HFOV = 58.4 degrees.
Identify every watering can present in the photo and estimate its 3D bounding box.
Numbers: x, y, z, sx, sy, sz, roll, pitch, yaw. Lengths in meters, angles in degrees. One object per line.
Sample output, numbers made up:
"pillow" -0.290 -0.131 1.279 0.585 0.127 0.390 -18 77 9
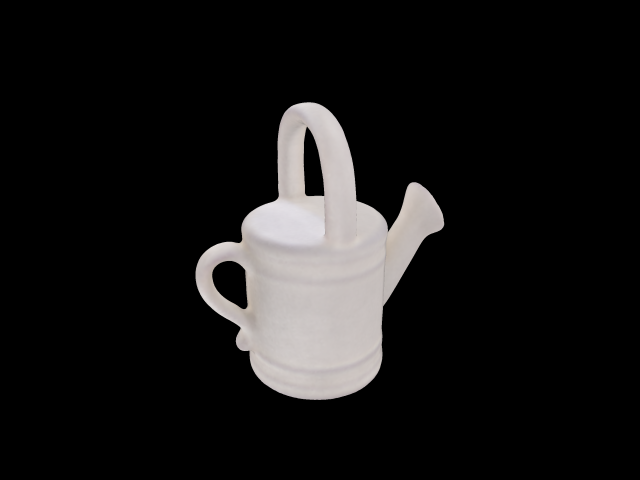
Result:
"watering can" 0.003 0.001 0.402 0.173 0.194 0.100 -22 32 -39
